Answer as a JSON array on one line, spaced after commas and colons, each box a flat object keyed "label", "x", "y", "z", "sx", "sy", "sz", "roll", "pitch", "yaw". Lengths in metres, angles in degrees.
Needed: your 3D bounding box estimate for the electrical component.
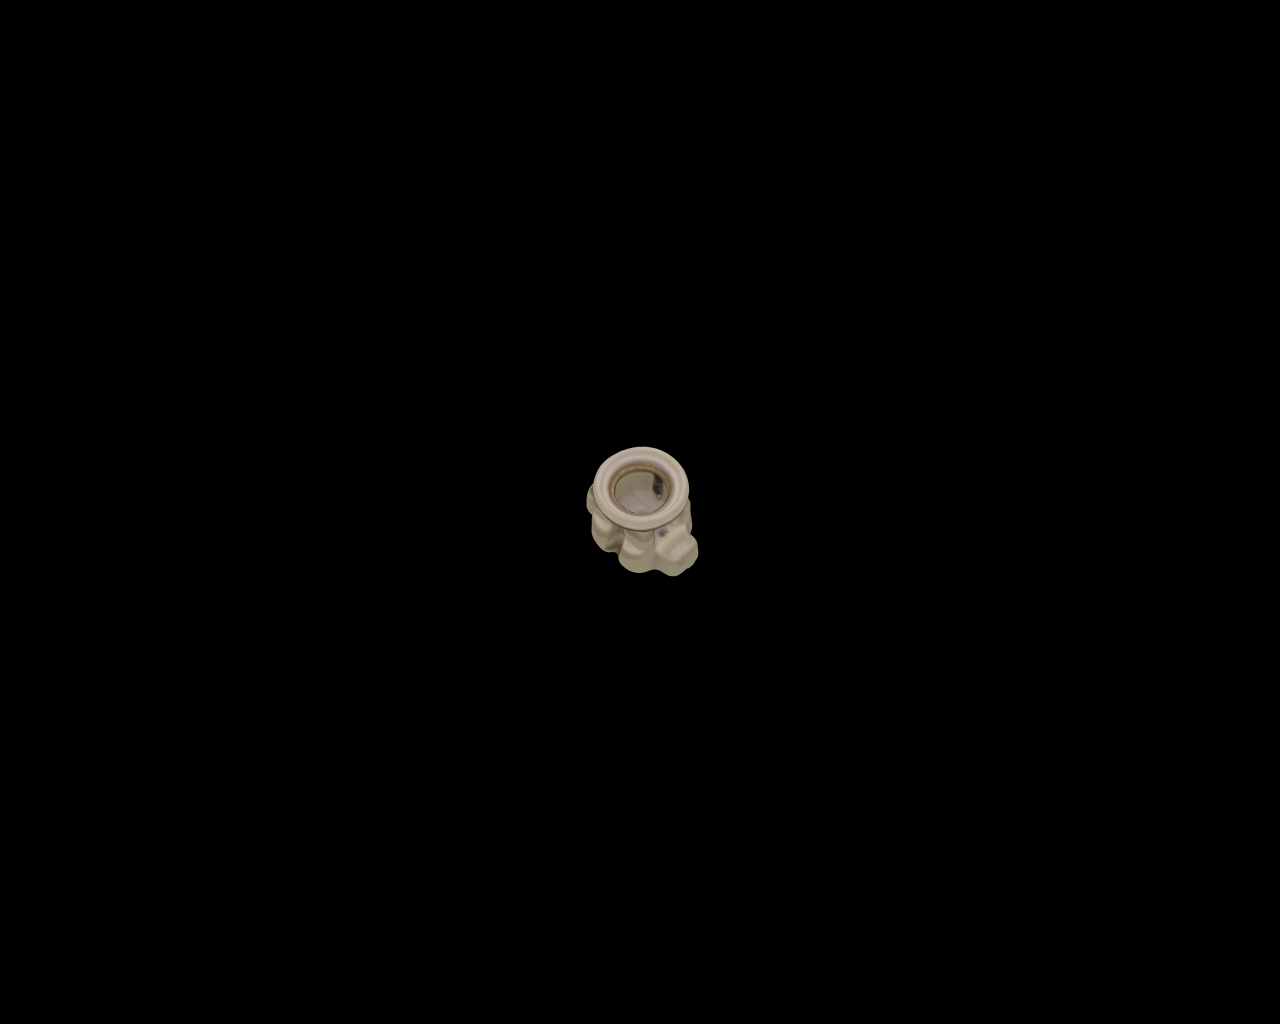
[{"label": "electrical component", "x": 0.001, "y": -0.003, "z": 0.650, "sx": 0.078, "sy": 0.058, "sz": 0.056, "roll": 39, "pitch": -24, "yaw": 22}]
